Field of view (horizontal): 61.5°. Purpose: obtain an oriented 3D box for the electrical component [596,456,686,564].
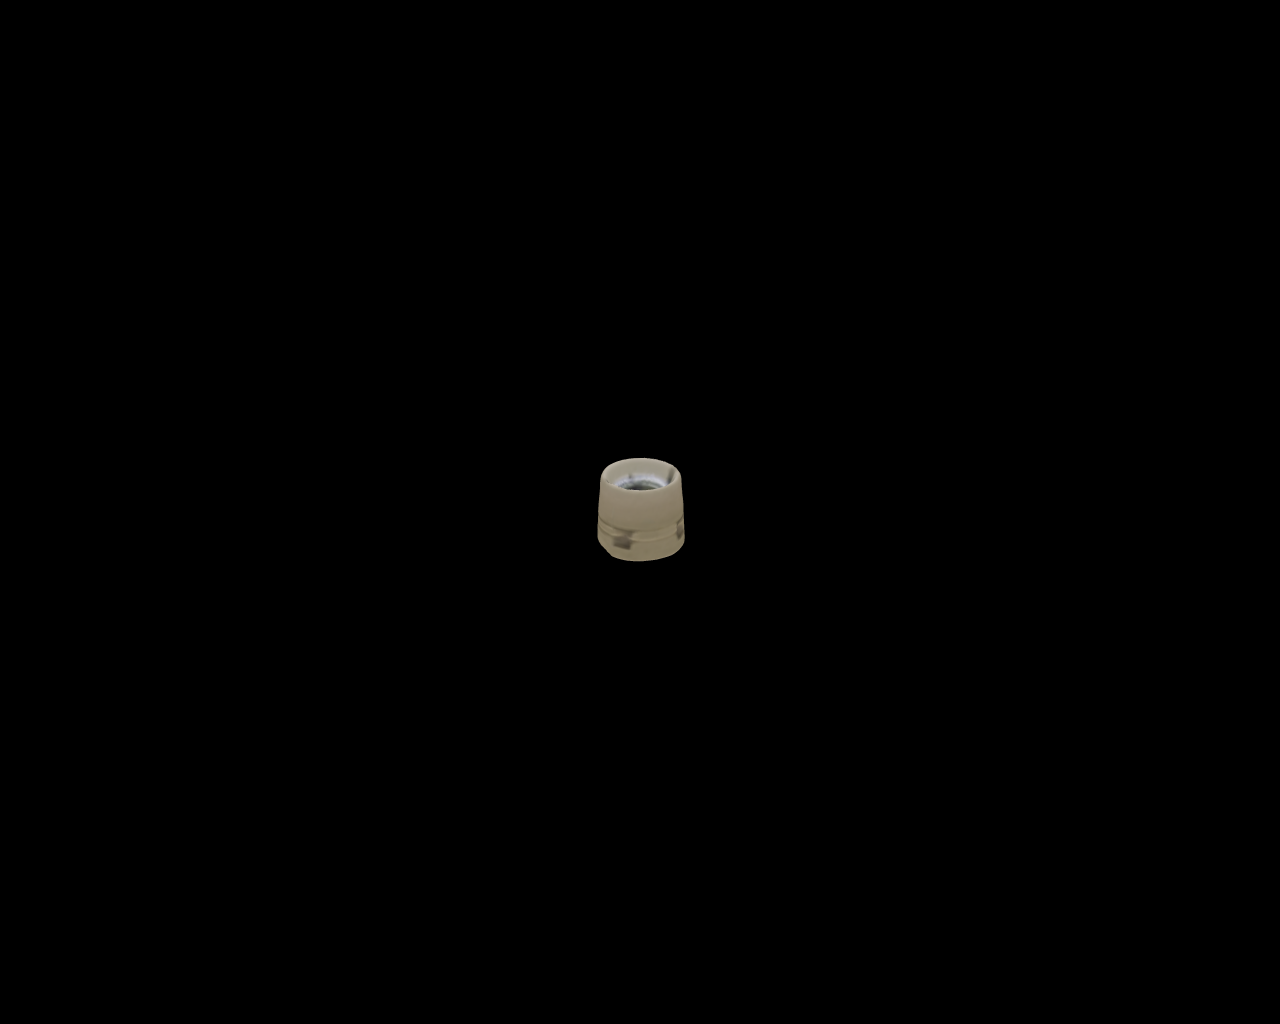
[{"bbox_3d":[0.001,-0.003,0.650,0.055,0.047,0.055,0,28,0],"label":"electrical component"}]
